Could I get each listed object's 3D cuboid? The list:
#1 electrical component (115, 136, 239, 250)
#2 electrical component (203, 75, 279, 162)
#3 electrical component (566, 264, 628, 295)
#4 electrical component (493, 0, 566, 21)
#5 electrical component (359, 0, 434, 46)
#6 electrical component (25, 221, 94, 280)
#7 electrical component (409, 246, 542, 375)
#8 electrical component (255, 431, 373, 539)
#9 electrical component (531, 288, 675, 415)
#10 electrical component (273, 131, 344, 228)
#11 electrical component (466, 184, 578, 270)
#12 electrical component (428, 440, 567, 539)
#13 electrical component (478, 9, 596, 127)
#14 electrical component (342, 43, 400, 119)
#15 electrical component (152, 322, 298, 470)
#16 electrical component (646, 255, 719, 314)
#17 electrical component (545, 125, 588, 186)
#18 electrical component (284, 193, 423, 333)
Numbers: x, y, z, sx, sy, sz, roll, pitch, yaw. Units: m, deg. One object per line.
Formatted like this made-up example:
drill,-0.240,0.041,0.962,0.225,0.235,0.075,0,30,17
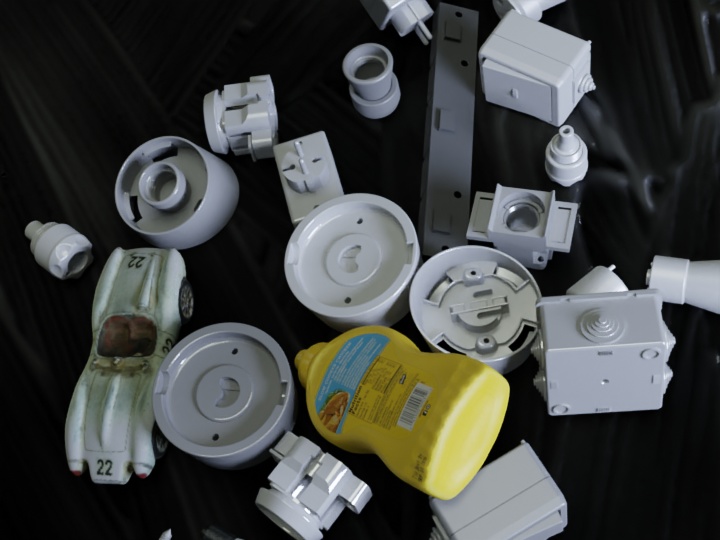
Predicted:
electrical component,-0.162,-0.067,0.944,0.099,0.064,0.099,-5,74,16
electrical component,-0.106,-0.134,0.958,0.057,0.058,0.078,-7,61,4
electrical component,0.172,0.031,0.827,0.078,0.040,0.040,-38,62,-9
electrical component,0.154,-0.248,0.974,0.055,0.045,0.045,-38,62,-9
electrical component,0.042,-0.240,0.985,0.047,0.066,0.076,-35,91,-8
electrical component,-0.266,-0.021,0.938,0.062,0.043,0.043,32,73,26
electrical component,0.091,0.033,0.828,0.099,0.064,0.099,-5,62,9
electrical component,-0.040,0.164,0.789,0.078,0.058,0.057,31,69,23
electrical component,0.175,0.062,0.778,0.100,0.099,0.048,-5,49,9
electrical component,-0.044,-0.080,0.906,0.047,0.075,0.083,-17,61,2
electrical component,0.129,-0.032,0.855,0.081,0.063,0.042,9,64,15
electrical component,0.094,0.176,0.753,0.096,0.061,0.061,-30,61,-5
electrical component,0.154,-0.167,0.922,0.096,0.061,0.061,29,71,23
electrical component,0.011,-0.166,0.953,0.045,0.055,0.045,-5,62,9
electrical component,-0.099,0.102,0.831,0.108,0.060,0.108,-5,62,9
electrical component,0.253,0.010,0.823,0.065,0.044,0.044,8,65,20
electrical component,0.169,-0.097,0.882,0.035,0.061,0.035,-5,62,9
electrical component,0.000,0.000,0.863,0.108,0.060,0.108,-7,62,14
